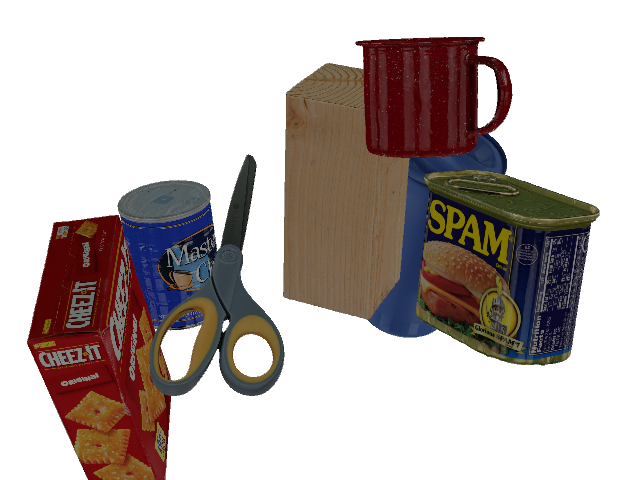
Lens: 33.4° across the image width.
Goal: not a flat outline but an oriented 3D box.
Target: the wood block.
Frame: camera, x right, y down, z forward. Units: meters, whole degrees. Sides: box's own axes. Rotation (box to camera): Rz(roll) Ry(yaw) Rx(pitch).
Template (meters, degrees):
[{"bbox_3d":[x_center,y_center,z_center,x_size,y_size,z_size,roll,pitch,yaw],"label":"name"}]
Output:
[{"bbox_3d":[0.024,-0.045,0.975,0.091,0.206,0.090,14,31,20],"label":"wood block"}]

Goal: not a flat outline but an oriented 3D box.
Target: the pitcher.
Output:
[{"bbox_3d":[0.116,-0.001,1.181,0.145,0.243,0.149,25,43,16],"label":"pitcher"}]

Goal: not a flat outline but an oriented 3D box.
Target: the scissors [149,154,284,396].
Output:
[{"bbox_3d":[-0.048,0.026,0.733,0.096,0.201,0.016,20,-34,10],"label":"scissors"}]

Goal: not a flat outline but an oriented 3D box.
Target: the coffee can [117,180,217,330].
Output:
[{"bbox_3d":[-0.167,0.016,1.207,0.103,0.140,0.103,-4,26,2],"label":"coffee can"}]

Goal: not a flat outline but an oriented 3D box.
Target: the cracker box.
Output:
[{"bbox_3d":[-0.194,0.109,0.983,0.072,0.214,0.164,-8,38,2],"label":"cracker box"}]

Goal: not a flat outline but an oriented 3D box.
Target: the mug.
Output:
[{"bbox_3d":[0.083,-0.104,0.767,0.117,0.081,0.093,5,14,32],"label":"mug"}]

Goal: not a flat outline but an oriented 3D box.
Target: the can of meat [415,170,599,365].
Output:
[{"bbox_3d":[0.099,0.013,0.591,0.057,0.084,0.102,-6,20,-32],"label":"can of meat"}]
